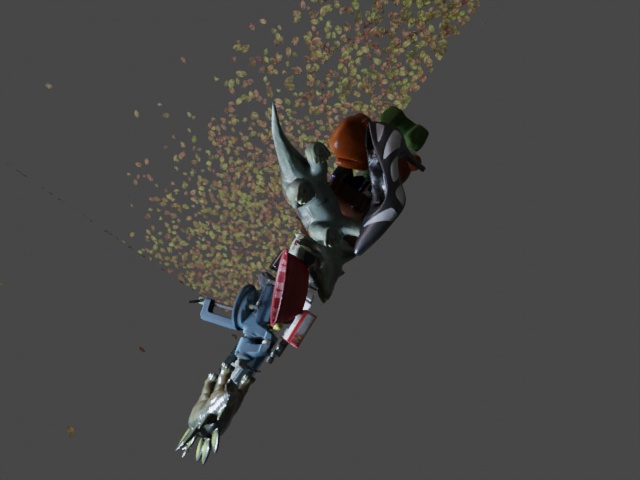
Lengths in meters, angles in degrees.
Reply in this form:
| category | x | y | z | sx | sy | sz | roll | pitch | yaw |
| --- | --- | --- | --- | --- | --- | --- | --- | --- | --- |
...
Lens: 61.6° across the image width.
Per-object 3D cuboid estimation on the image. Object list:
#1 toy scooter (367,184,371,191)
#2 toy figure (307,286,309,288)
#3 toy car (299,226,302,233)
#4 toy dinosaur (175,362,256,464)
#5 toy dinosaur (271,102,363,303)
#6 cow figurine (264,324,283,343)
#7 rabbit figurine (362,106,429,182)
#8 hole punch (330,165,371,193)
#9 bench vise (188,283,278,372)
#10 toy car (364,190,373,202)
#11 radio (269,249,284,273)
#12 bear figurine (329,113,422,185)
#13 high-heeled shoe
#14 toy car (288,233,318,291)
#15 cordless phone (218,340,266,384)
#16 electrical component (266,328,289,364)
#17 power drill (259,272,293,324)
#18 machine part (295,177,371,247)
| category | x | y | z | sx | sy | sz | roll | pitch | yaw |
| --- | --- | --- | --- | --- | --- | --- | --- | --- | --- |
| toy scooter | 0.168 | -0.192 | 1.464 | 0.184 | 0.075 | 0.135 | -61 | 3 | -10 |
| toy figure | -0.063 | 0.121 | 1.582 | 0.089 | 0.082 | 0.180 | 106 | -170 | -60 |
| toy car | -0.003 | -0.004 | 1.364 | 0.109 | 0.103 | 0.162 | 130 | 138 | -51 |
| toy dinosaur | -0.264 | 0.422 | 1.283 | 0.198 | 0.105 | 0.471 | -62 | 2 | -35 |
| toy dinosaur | -0.016 | -0.078 | 1.077 | 0.131 | 0.404 | 0.192 | -29 | 14 | -22 |
| cow figurine | -0.151 | 0.247 | 1.463 | 0.098 | 0.068 | 0.167 | -52 | 20 | 28 |
| rabbit figurine | 0.159 | -0.210 | 1.284 | 0.170 | 0.121 | 0.159 | -49 | -6 | 0 |
| hole punch | 0.069 | -0.135 | 1.347 | 0.142 | 0.092 | 0.115 | -57 | -1 | -46 |
| bench vise | -0.207 | 0.202 | 1.346 | 0.128 | 0.241 | 0.223 | 37 | -112 | -70 |
| toy car | 0.101 | -0.067 | 1.330 | 0.089 | 0.053 | 0.202 | -47 | -1 | -5 |
| radio | -0.096 | 0.097 | 1.815 | 0.073 | 0.131 | 0.229 | -56 | 4 | -7 |
| bear figurine | 0.120 | -0.183 | 1.161 | 0.120 | 0.196 | 0.132 | -59 | -9 | 17 |
| high-heeled shoe | 0.094 | -0.103 | 0.999 | 0.249 | 0.145 | 0.086 | -54 | 2 | -16 |
| toy car | -0.023 | 0.054 | 1.254 | 0.073 | 0.056 | 0.201 | -63 | -27 | -20 |
| cordless phone | -0.206 | 0.346 | 1.547 | 0.146 | 0.089 | 0.184 | -55 | -8 | 0 |
| electrical component | -0.093 | 0.247 | 1.242 | 0.094 | 0.021 | 0.063 | -55 | 4 | -8 |
| power drill | -0.080 | 0.100 | 1.442 | 0.207 | 0.086 | 0.232 | -42 | 35 | 12 |
| machine part | 0.031 | -0.052 | 1.211 | 0.179 | 0.179 | 0.056 | -52 | 7 | 41 |
